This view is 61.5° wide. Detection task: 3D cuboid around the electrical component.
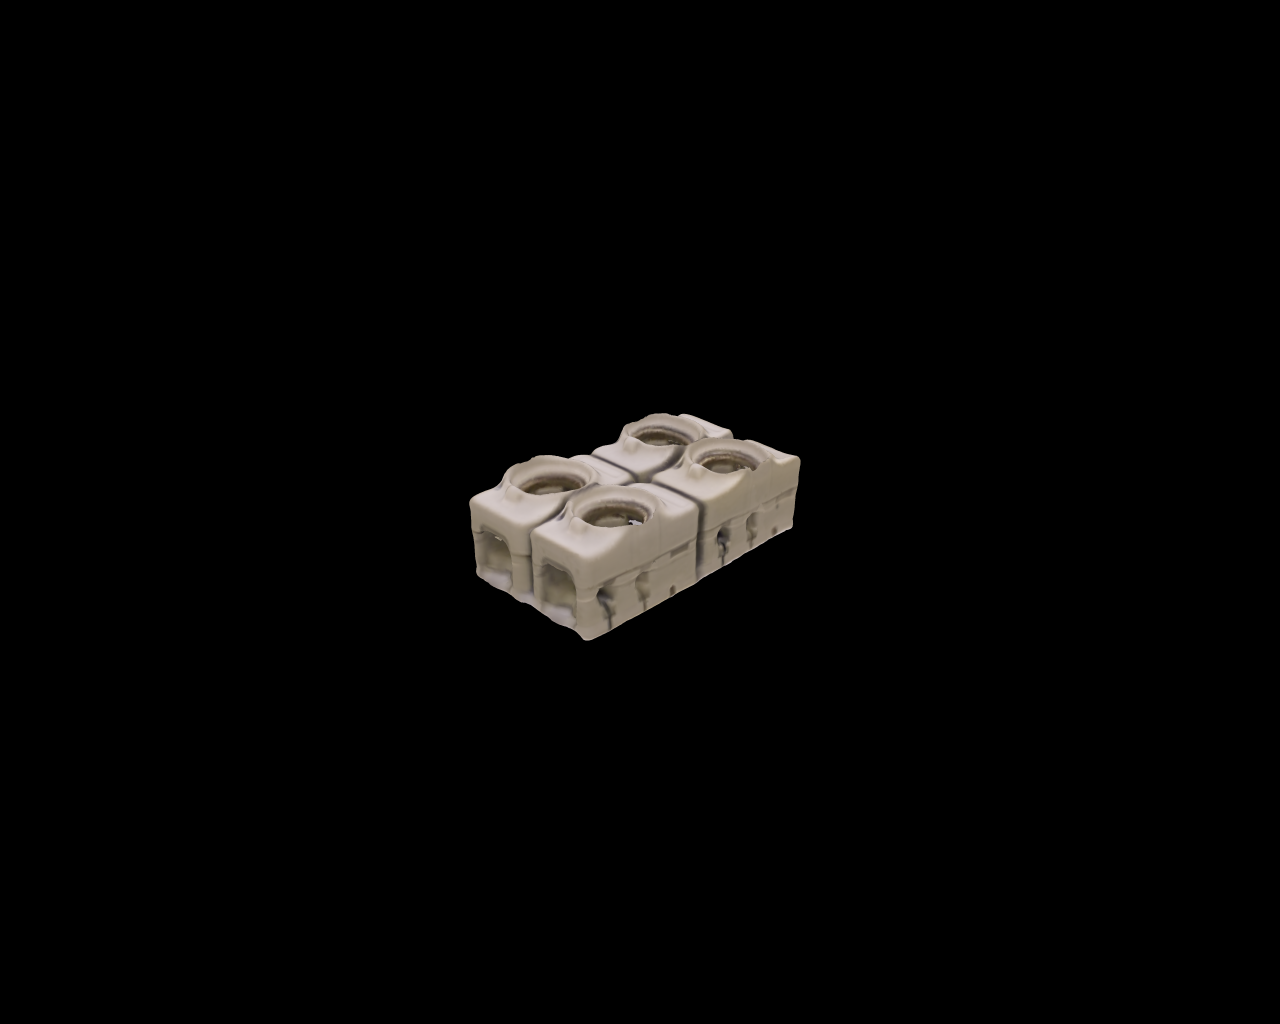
[{"bbox_3d":[0.001,-0.003,0.650,0.186,0.060,0.105,-25,37,-38],"label":"electrical component"}]
